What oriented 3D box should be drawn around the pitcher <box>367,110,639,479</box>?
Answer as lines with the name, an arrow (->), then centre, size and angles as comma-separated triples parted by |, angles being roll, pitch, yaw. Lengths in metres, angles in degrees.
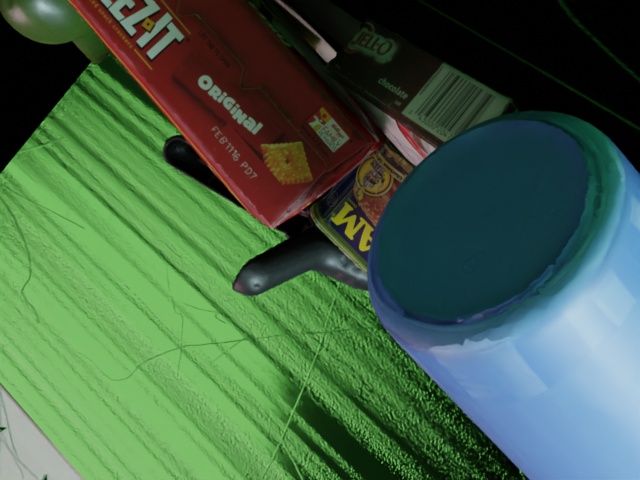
pitcher -> 0.136, 0.055, 0.453 | 0.242, 0.149, 0.145 | 43, -166, -38

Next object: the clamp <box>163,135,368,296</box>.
clamp -> -0.005, 0.001, 0.770 | 0.209, 0.036, 0.165 | 17, -151, -31

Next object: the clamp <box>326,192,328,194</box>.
clamp -> 0.062, -0.027, 0.877 | 0.171, 0.039, 0.120 | 38, 143, -19

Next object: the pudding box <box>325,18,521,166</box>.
pudding box -> 0.064, -0.051, 0.511 | 0.090, 0.039, 0.114 | 40, -177, -44

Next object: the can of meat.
can of meat -> 0.059, -0.019, 0.743 | 0.102, 0.084, 0.057 | 45, -150, 6

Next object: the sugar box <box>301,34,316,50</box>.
sugar box -> -0.084, -0.174, 0.740 | 0.176, 0.048, 0.093 | 43, -179, -8

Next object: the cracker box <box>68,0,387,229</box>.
cracker box -> -0.043, -0.093, 0.589 | 0.164, 0.072, 0.213 | 49, -172, -1
